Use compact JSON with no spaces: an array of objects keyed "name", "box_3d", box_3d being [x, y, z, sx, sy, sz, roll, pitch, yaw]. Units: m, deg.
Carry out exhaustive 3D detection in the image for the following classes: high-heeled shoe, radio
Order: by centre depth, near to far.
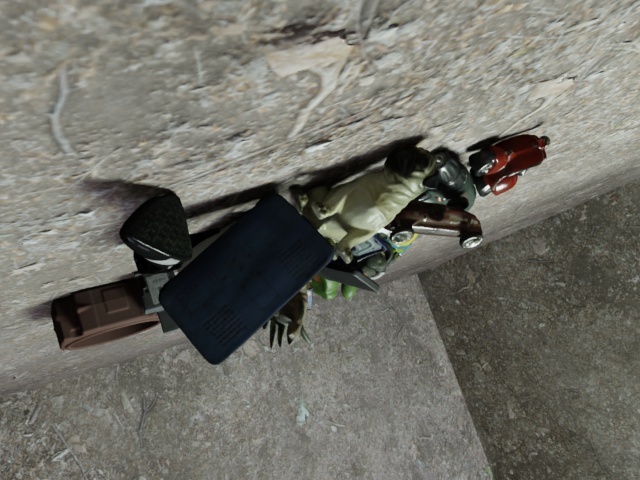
[{"name":"high-heeled shoe","box_3d":[-0.221,0.008,0.665,0.145,0.086,0.248,-20,174,11]},{"name":"radio","box_3d":[-0.104,0.049,0.749,0.229,0.131,0.073,-43,-173,-11]}]

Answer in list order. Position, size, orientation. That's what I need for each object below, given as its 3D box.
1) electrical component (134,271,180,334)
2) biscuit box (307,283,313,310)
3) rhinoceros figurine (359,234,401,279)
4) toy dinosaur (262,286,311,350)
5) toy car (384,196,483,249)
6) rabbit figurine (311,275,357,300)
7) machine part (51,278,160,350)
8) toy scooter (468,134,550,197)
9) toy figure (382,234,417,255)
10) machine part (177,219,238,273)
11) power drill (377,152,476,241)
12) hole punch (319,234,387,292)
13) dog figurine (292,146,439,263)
[{"name":"electrical component","box_3d":[-0.288,0.108,0.977,0.075,0.119,0.048,-13,168,-20]},{"name":"biscuit box","box_3d":[-0.120,0.135,1.263,0.203,0.062,0.059,-5,-153,-14]},{"name":"rhinoceros figurine","box_3d":[0.098,0.039,1.090,0.112,0.073,0.190,-32,179,-12]},{"name":"toy dinosaur","box_3d":[-0.087,0.095,1.057,0.105,0.198,0.472,-6,-159,-9]},{"name":"toy car","box_3d":[0.184,-0.037,0.870,0.202,0.089,0.053,5,143,-23]},{"name":"rabbit figurine","box_3d":[0.051,0.065,1.355,0.170,0.159,0.121,-30,169,-38]},{"name":"machine part","box_3d":[-0.410,0.147,1.053,0.201,0.087,0.201,-13,170,-31]},{"name":"toy scooter","box_3d":[0.337,-0.137,0.956,0.135,0.075,0.183,-23,165,13]},{"name":"toy figure","box_3d":[0.166,-0.018,1.149,0.089,0.082,0.180,-17,156,-41]},{"name":"machine part","box_3d":[-0.153,0.020,0.876,0.243,0.079,0.079,-27,167,34]},{"name":"power drill","box_3d":[0.175,-0.079,0.972,0.207,0.086,0.232,-31,157,25]},{"name":"hole punch","box_3d":[0.043,0.025,0.903,0.116,0.092,0.142,8,166,32]},{"name":"dog figurine","box_3d":[0.070,-0.068,0.807,0.190,0.121,0.172,-35,-151,-12]}]
